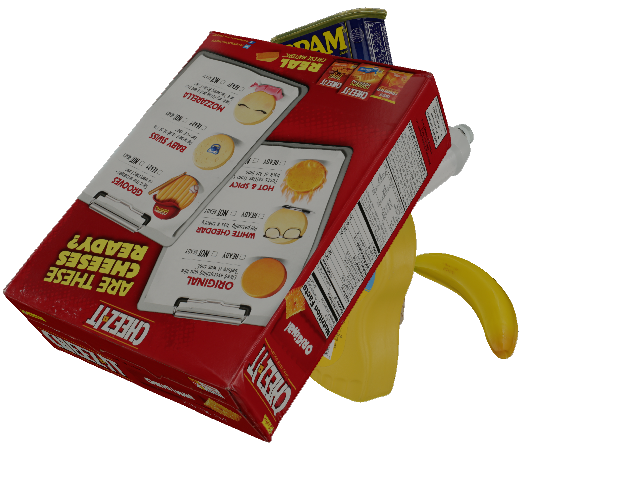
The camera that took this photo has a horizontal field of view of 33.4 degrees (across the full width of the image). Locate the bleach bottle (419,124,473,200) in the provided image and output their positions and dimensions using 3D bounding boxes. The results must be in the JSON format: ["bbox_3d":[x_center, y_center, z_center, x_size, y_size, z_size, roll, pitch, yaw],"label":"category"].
[{"bbox_3d":[0.094,-0.086,1.309,0.103,0.068,0.250,28,45,35],"label":"bleach bottle"}]

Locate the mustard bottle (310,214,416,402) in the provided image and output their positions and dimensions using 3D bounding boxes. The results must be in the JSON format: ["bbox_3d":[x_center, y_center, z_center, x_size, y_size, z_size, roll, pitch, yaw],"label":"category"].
[{"bbox_3d":[0.028,0.018,0.801,0.058,0.192,0.096,-8,28,-35],"label":"mustard bottle"}]

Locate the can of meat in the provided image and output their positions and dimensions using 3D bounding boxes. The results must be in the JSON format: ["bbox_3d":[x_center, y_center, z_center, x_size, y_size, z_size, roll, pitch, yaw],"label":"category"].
[{"bbox_3d":[0.014,-0.140,0.900,0.102,0.084,0.057,-11,0,38],"label":"can of meat"}]

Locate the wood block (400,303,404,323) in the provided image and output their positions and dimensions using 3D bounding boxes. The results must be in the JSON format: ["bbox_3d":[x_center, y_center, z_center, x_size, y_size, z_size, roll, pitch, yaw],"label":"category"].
[{"bbox_3d":[-0.025,0.030,1.070,0.206,0.091,0.090,20,33,29],"label":"wood block"}]

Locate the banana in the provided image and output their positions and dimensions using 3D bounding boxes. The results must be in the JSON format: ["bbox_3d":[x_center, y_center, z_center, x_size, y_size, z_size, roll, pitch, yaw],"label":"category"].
[{"bbox_3d":[0.155,0.059,1.119,0.069,0.037,0.198,-35,39,-13],"label":"banana"}]

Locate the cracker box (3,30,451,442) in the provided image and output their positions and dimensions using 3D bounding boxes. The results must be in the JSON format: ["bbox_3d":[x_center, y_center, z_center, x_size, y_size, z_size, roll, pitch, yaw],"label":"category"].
[{"bbox_3d":[-0.047,-0.013,0.606,0.164,0.213,0.072,17,-28,32],"label":"cracker box"}]
